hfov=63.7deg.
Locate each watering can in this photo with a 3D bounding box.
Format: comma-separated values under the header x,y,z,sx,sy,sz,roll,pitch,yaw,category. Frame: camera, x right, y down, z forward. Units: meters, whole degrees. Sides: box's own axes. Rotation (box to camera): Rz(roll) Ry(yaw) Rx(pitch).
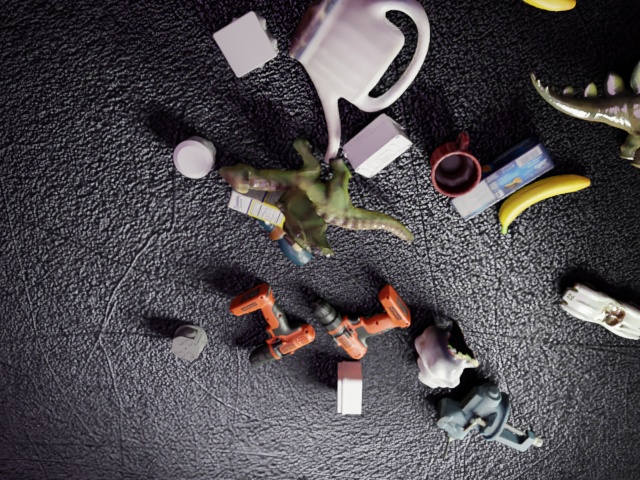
x,y,z,sx,sy,sz,roll,pitch,yaw,category
0.039,-0.308,0.943,0.223,0.106,0.341,35,124,-10,watering can

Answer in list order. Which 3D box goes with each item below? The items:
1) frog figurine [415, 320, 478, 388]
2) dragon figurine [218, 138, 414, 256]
x,y,z,sx,sy,sz,roll,pitch,yaw,category
0.268,0.280,1.194,0.139,0.123,0.156,53,124,17,frog figurine
0.003,-0.049,0.976,0.409,0.248,0.119,30,129,-6,dragon figurine
